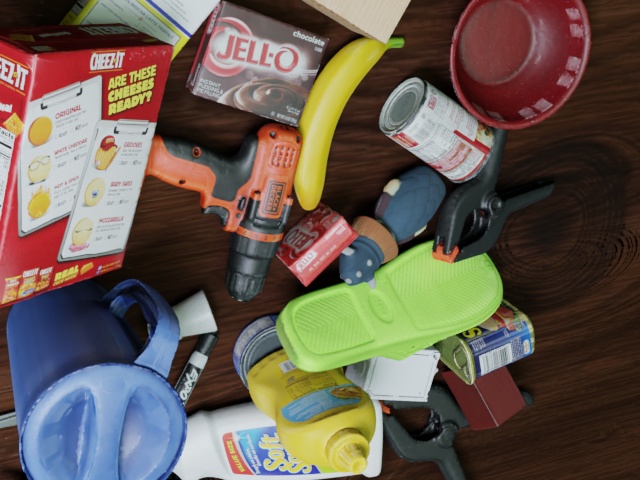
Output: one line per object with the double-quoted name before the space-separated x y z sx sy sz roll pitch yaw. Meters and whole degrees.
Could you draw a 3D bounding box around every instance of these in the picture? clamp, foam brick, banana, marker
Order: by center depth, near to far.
"banana" 0.014 -0.125 1.055 0.069 0.037 0.198 26 99 -27
"marker" -0.137 0.145 1.097 0.020 0.020 0.121 29 85 -29
"clamp" 0.174 -0.051 1.132 0.171 0.039 0.120 -44 112 -23
"foam brick" 0.186 0.168 1.207 0.051 0.053 0.078 -30 93 -29
"clamp" 0.149 0.214 1.241 0.209 0.036 0.164 33 86 -25

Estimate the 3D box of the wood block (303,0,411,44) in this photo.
"wood block" 0.060 -0.297 0.976 0.090 0.090 0.206 25 99 -28

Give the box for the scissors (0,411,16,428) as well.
"scissors" -0.243 0.148 1.071 0.201 0.016 0.096 4 107 -24

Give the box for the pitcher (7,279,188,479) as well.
"pitcher" -0.203 0.111 0.941 0.149 0.243 0.145 -16 115 -16

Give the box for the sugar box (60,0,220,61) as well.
"sugar box" -0.168 -0.193 0.950 0.093 0.048 0.176 39 90 -31

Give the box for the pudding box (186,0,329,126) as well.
"pudding box" -0.060 -0.167 1.007 0.113 0.039 0.090 14 104 -26

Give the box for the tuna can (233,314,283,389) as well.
"tuna can" -0.048 0.123 1.128 0.086 0.034 0.086 -8 113 -19

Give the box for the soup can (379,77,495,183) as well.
"soup can" 0.119 -0.111 1.084 0.102 0.069 0.068 31 96 -28

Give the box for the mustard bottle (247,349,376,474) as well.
"mustard bottle" 0.001 0.168 1.034 0.096 0.192 0.058 -15 115 -16

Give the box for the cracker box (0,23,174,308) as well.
"cracker box" -0.216 -0.066 0.874 0.163 0.072 0.214 -22 133 -58

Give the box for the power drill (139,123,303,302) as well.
"power drill" -0.119 -0.034 1.025 0.187 0.057 0.184 8 107 -24

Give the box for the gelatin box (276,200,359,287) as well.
"gelatin box" -0.007 0.001 1.064 0.073 0.089 0.030 -43 109 -1

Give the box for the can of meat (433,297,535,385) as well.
"can of meat" 0.175 0.103 1.172 0.083 0.102 0.057 -21 118 -16

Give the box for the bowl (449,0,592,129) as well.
"bowl" 0.193 -0.197 1.087 0.162 0.055 0.162 -8 112 -19

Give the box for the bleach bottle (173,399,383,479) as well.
"bleach bottle" -0.060 0.222 1.148 0.250 0.068 0.102 -6 111 -17
